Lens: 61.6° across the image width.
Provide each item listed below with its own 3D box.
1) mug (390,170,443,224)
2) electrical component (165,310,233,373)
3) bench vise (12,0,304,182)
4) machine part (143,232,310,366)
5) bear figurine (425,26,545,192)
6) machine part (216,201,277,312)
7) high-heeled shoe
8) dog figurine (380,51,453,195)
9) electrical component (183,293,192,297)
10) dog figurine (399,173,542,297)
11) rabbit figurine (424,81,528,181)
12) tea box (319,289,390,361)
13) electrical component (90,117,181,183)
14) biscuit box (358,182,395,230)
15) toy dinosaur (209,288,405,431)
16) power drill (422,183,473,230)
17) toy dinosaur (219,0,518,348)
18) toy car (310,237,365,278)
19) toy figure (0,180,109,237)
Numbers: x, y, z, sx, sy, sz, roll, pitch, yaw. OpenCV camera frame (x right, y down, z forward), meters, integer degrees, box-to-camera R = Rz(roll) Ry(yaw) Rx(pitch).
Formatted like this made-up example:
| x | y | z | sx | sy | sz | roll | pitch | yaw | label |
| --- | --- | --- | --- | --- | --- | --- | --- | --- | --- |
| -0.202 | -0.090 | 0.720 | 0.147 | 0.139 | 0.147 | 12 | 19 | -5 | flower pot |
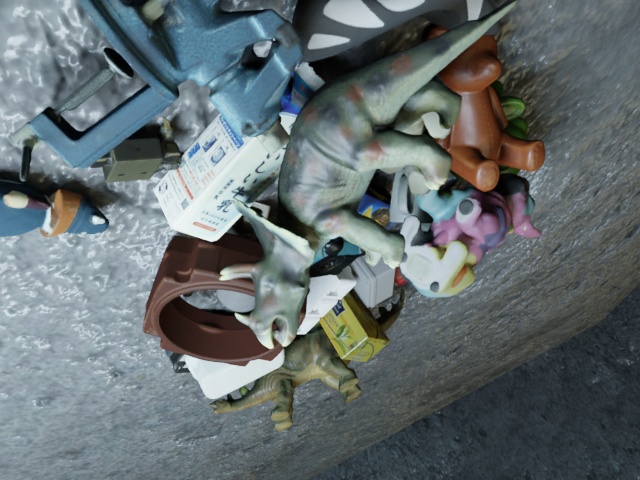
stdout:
| x | y | z | sx | sy | sz | roll | pitch | yaw | label |
| --- | --- | --- | --- | --- | --- | --- | --- | --- | --- |
| 0.142 | -0.078 | 0.811 | 0.081 | 0.107 | 0.109 | 2 | 180 | 36 | mug |
| -0.204 | 0.178 | 0.946 | 0.115 | 0.058 | 0.134 | -48 | 146 | 20 | electrical component |
| -0.141 | -0.133 | 0.451 | 0.240 | 0.129 | 0.223 | -35 | 123 | 5 | bench vise |
| -0.131 | 0.089 | 0.744 | 0.201 | 0.087 | 0.201 | 18 | 132 | -18 | machine part |
| 0.210 | -0.182 | 0.693 | 0.120 | 0.132 | 0.195 | -20 | 123 | -20 | bear figurine |
| -0.107 | 0.031 | 0.801 | 0.079 | 0.079 | 0.243 | -13 | 144 | -30 | machine part |
| 0.091 | -0.226 | 0.586 | 0.248 | 0.086 | 0.145 | 15 | 107 | -29 | high-heeled shoe |
| 0.098 | -0.158 | 0.689 | 0.121 | 0.191 | 0.172 | 17 | 118 | 2 | dog figurine |
| -0.205 | 0.056 | 0.803 | 0.063 | 0.021 | 0.094 | -8 | 143 | -35 | electrical component |
| 0.226 | -0.008 | 0.770 | 0.219 | 0.109 | 0.191 | 5 | 107 | -43 | dog figurine |
| 0.243 | -0.157 | 0.821 | 0.170 | 0.121 | 0.159 | 17 | 121 | -36 | rabbit figurine |
| 0.045 | 0.138 | 1.003 | 0.068 | 0.170 | 0.098 | -42 | 147 | 16 | tea box |
| -0.198 | -0.096 | 0.574 | 0.102 | 0.045 | 0.078 | -12 | 172 | -27 | electrical component |
| 0.053 | -0.062 | 0.828 | 0.059 | 0.063 | 0.202 | -46 | 148 | 20 | biscuit box |
| 0.003 | 0.224 | 1.060 | 0.471 | 0.199 | 0.105 | -17 | 145 | -23 | toy dinosaur |
| 0.274 | -0.049 | 1.006 | 0.207 | 0.086 | 0.231 | -46 | 145 | 11 | power drill |
| 0.024 | -0.082 | 0.564 | 0.192 | 0.131 | 0.404 | 20 | 109 | -10 | toy dinosaur |
| -0.002 | -0.002 | 0.822 | 0.109 | 0.103 | 0.161 | -39 | 160 | 34 | toy car |
| -0.296 | -0.030 | 0.561 | 0.154 | 0.064 | 0.057 | 2 | 98 | -50 | toy figure |
